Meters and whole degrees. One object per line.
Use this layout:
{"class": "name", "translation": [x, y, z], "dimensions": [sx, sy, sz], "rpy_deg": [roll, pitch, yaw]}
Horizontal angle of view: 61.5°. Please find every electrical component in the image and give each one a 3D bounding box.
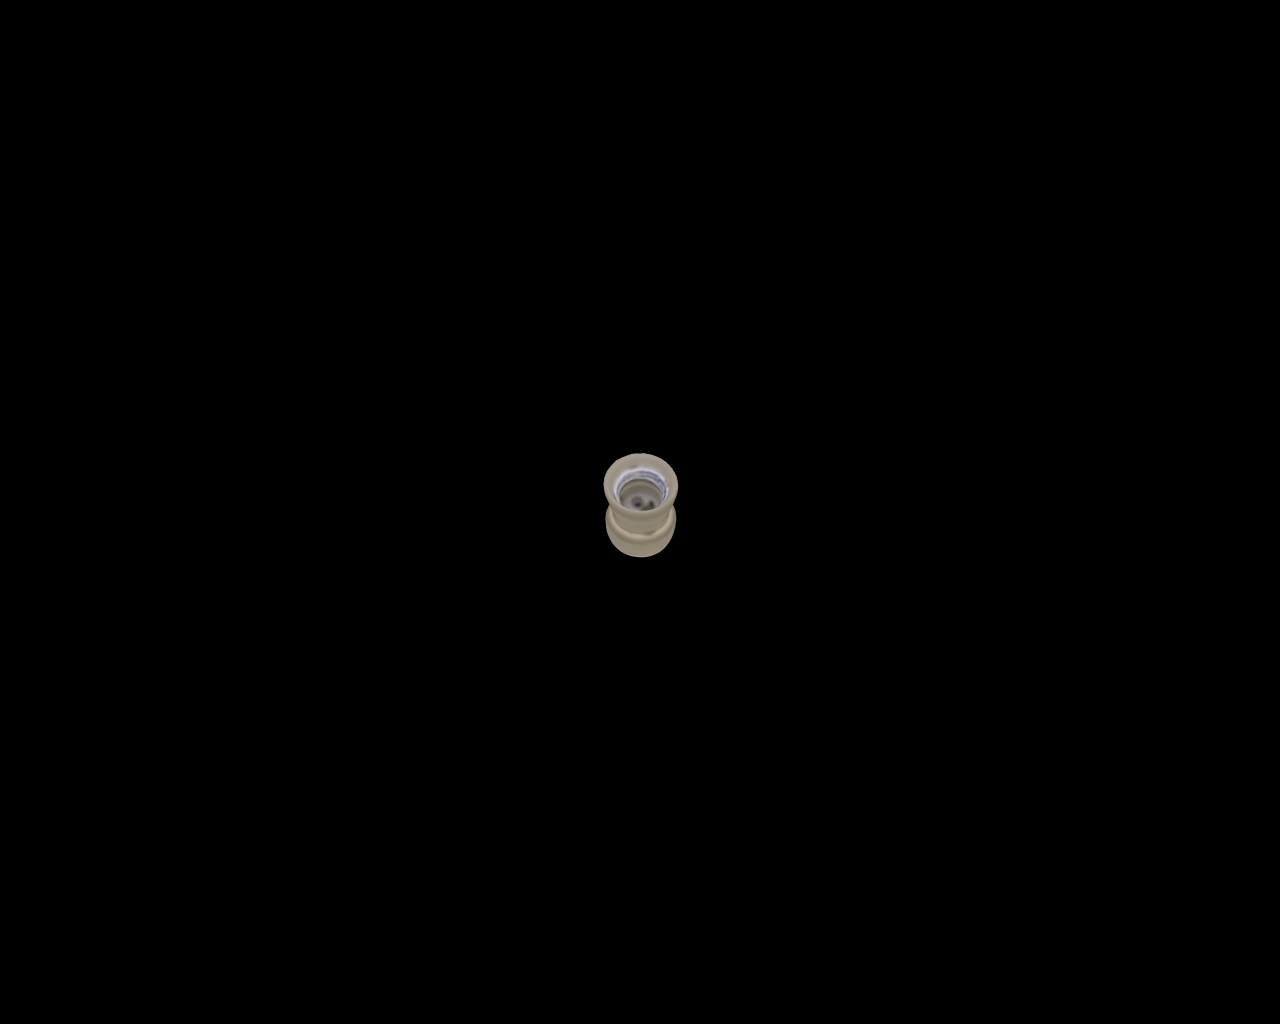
{"class": "electrical component", "translation": [0.001, -0.003, 0.650], "dimensions": [0.045, 0.045, 0.055], "rpy_deg": [0, -33, 0]}
